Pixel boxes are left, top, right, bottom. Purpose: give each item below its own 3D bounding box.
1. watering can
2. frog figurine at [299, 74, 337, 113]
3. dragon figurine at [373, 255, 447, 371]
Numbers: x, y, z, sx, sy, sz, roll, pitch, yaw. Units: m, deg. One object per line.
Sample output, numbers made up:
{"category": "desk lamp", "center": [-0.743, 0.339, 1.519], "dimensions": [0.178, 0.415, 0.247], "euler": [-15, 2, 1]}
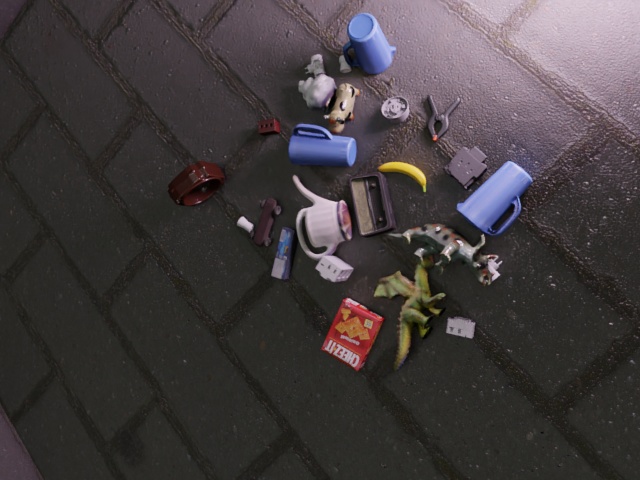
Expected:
{"category": "watering can", "center": [0.006, -0.099, 1.960], "dimensions": [0.223, 0.104, 0.350], "euler": [-12, 83, 19]}
{"category": "frog figurine", "center": [-0.016, -0.581, 1.994], "dimensions": [0.160, 0.124, 0.135], "euler": [33, 120, 8]}
{"category": "dragon figurine", "center": [0.298, 0.230, 1.825], "dimensions": [0.245, 0.121, 0.410], "euler": [36, 90, 25]}
